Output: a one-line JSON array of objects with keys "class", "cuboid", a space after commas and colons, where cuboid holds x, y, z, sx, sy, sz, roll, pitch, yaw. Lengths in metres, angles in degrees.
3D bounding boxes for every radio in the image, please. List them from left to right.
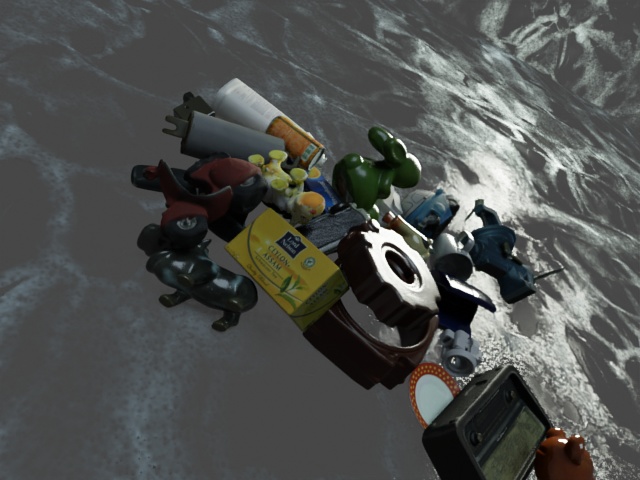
[{"class": "radio", "cuboid": [0.256, 0.289, 0.806, 0.229, 0.073, 0.131, -21, 78, -49]}]

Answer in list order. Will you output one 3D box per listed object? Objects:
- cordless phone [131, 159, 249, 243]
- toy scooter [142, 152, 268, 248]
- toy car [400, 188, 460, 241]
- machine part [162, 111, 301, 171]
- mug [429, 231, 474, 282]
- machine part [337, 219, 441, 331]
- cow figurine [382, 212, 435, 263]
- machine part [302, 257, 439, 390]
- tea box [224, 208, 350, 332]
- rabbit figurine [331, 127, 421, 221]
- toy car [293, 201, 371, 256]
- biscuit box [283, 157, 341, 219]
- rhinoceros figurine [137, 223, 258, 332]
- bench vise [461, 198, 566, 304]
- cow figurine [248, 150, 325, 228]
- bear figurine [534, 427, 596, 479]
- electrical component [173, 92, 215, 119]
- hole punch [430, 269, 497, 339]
[{"class": "cordless phone", "cuboid": [-0.208, -0.072, 0.862, 0.184, 0.088, 0.147, 5, 47, -19]}, {"class": "toy scooter", "cuboid": [-0.172, -0.077, 0.770, 0.135, 0.075, 0.184, 41, 51, 14]}, {"class": "toy car", "cuboid": [0.215, -0.052, 1.133, 0.103, 0.109, 0.161, 42, 42, 18]}, {"class": "machine part", "cuboid": [-0.151, -0.162, 0.937, 0.243, 0.079, 0.079, 14, 43, -23]}, {"class": "mug", "cuboid": [0.267, 0.024, 1.094, 0.081, 0.109, 0.107, 23, 26, -12]}, {"class": "machine part", "cuboid": [0.108, 0.052, 0.810, 0.179, 0.056, 0.179, 35, 30, -24]}, {"class": "cow figurine", "cuboid": [0.156, 0.011, 0.989, 0.127, 0.085, 0.195, 40, 4, -3]}, {"class": "machine part", "cuboid": [0.081, 0.119, 0.861, 0.201, 0.087, 0.201, 39, 38, 6]}, {"class": "tea box", "cuboid": [-0.050, 0.040, 0.787, 0.098, 0.068, 0.170, -44, 54, -11]}, {"class": "rabbit figurine", "cuboid": [0.113, -0.132, 1.022, 0.170, 0.158, 0.121, -18, 36, -20]}, {"class": "toy car", "cuboid": [-0.002, -0.003, 0.904, 0.202, 0.056, 0.073, -25, 66, -23]}, {"class": "biscuit box", "cuboid": [-0.022, -0.097, 1.027, 0.059, 0.062, 0.203, -11, 57, -42]}, {"class": "rhinoceros figurine", "cuboid": [-0.172, 0.044, 0.754, 0.190, 0.073, 0.112, 33, 39, -5]}, {"class": "bench vise", "cuboid": [0.395, 0.012, 1.190, 0.223, 0.129, 0.241, 16, 49, -24]}, {"class": "cow figurine", "cuboid": [-0.055, -0.069, 0.878, 0.068, 0.098, 0.168, -22, 49, -26]}, {"class": "bear figurine", "cuboid": [0.329, 0.363, 0.715, 0.132, 0.120, 0.196, 30, 77, 7]}, {"class": "electrical component", "cuboid": [-0.233, -0.235, 1.030, 0.102, 0.045, 0.078, 41, 66, 11]}, {"class": "hole punch", "cuboid": [0.259, 0.107, 1.011, 0.142, 0.092, 0.116, 23, 35, -11]}]
